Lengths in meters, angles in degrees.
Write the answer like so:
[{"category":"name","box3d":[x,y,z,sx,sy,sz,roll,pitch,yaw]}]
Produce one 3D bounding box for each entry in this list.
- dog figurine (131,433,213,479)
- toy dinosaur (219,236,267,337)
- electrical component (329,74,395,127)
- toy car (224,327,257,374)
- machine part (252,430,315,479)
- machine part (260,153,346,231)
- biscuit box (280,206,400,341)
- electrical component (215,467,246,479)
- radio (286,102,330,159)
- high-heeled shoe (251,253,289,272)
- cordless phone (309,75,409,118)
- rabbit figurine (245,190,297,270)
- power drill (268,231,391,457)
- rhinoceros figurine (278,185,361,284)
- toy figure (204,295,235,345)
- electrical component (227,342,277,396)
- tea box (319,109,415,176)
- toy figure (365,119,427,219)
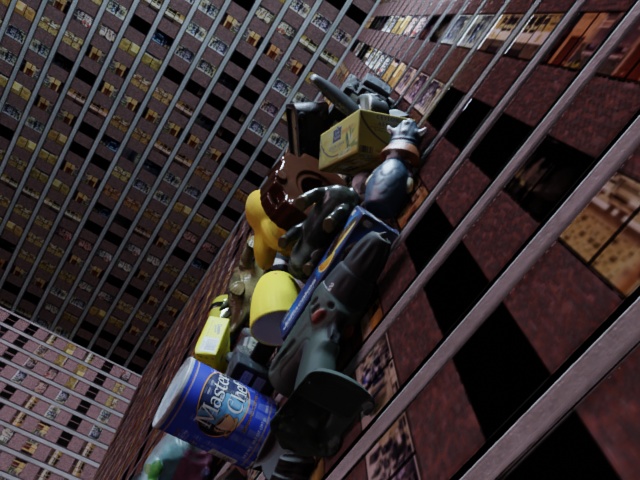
[{"category":"dog figurine","box3d":[-0.228,0.355,0.901,0.191,0.108,0.219,-52,10,39]},{"category":"toy dinosaur","box3d":[-0.160,0.082,1.275,0.198,0.105,0.471,-53,9,40]},{"category":"electrical component","box3d":[0.086,-0.272,1.107,0.134,0.115,0.058,-47,21,43]},{"category":"toy car","box3d":[-0.134,0.211,0.949,0.073,0.056,0.202,-57,6,3]},{"category":"machine part","box3d":[-0.042,0.237,0.603,0.084,0.039,0.139,-55,10,-5]},{"category":"machine part","box3d":[-0.015,-0.070,0.917,0.056,0.179,0.179,-45,18,37]},{"category":"biscuit box","box3d":[0.023,0.056,0.717,0.202,0.059,0.063,-58,12,8]},{"category":"electrical component","box3d":[-0.133,0.343,0.703,0.078,0.045,0.102,-30,-11,-48]},{"category":"radio","box3d":[-0.019,-0.165,1.094,0.131,0.073,0.229,-135,38,-75]},{"category":"high-heeled shoe","box3d":[-0.057,0.018,1.094,0.145,0.086,0.249,-44,30,-11]},{"category":"cordless phone","box3d":[0.061,-0.250,0.996,0.088,0.184,0.147,-52,13,10]},{"category":"rabbit figurine","box3d":[-0.066,-0.016,0.974,0.122,0.173,0.162,-41,17,43]},{"category":"power drill","box3d":[0.011,0.113,0.590,0.232,0.086,0.207,-56,17,21]},{"category":"rhinoceros figurine","box3d":[-0.002,-0.002,0.798,0.112,0.073,0.190,-34,-27,-45]},{"category":"toy figure","box3d":[-0.244,0.213,1.313,0.082,0.089,0.180,-39,21,46]},{"category":"electrical component","box3d":[-0.102,0.207,0.826,0.119,0.075,0.048,-55,12,2]},{"category":"tea box","box3d":[0.070,-0.151,0.871,0.170,0.098,0.068,171,104,-68]},{"category":"toy figure","box3d":[0.106,-0.103,0.757,0.057,0.064,0.154,112,-178,-64]}]
